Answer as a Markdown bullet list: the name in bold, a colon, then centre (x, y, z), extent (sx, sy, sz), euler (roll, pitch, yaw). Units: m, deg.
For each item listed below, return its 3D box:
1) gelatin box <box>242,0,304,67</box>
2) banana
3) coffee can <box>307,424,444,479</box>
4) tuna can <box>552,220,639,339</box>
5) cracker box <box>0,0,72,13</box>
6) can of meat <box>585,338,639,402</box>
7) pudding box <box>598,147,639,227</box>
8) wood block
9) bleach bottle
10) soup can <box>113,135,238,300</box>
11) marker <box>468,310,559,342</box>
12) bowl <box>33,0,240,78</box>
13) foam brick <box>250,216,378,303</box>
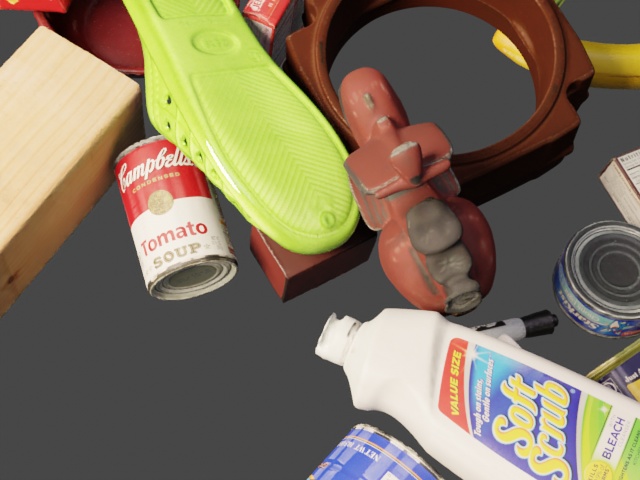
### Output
- **gelatin box**: centre (-0.036, -0.174, 0.835), extent (0.030, 0.089, 0.073), euler (24, 66, 5)
- **banana**: centre (0.245, -0.155, 0.891), extent (0.197, 0.037, 0.069), euler (-6, 49, -10)
- **coffee can**: centre (0.014, 0.200, 0.664), extent (0.103, 0.103, 0.140), euler (41, 67, 12)
- **tuna can**: centre (0.220, 0.029, 0.799), extent (0.086, 0.034, 0.086), euler (1, 60, -3)
- **cracker box**: centre (-0.264, -0.260, 0.819), extent (0.214, 0.072, 0.164), euler (8, 62, 22)
- **can of meat**: centre (0.249, 0.107, 0.759), extent (0.102, 0.057, 0.084), euler (-30, 74, -19)
- **pudding box**: centre (0.287, -0.027, 0.835), extent (0.090, 0.039, 0.113), euler (-22, 68, -15)
- **wood block**: centre (-0.220, -0.037, 0.751), extent (0.090, 0.091, 0.206), euler (32, 66, 8)
- **bleach bottle**: centre (0.112, 0.117, 0.654), extent (0.251, 0.068, 0.102), euler (24, 69, 10)
- **soup can**: centre (-0.104, -0.016, 0.768), extent (0.068, 0.068, 0.102), euler (-14, 69, -13)
- **marker**: centre (0.118, 0.072, 0.781), extent (0.121, 0.020, 0.020), euler (-12, 68, -12)
- **bowl**: centre (-0.144, -0.185, 0.846), extent (0.162, 0.055, 0.162), euler (2, 65, -5)
- **foam brick**: centre (-0.005, 0.001, 0.780), extent (0.078, 0.051, 0.053), euler (-27, 71, -17)
